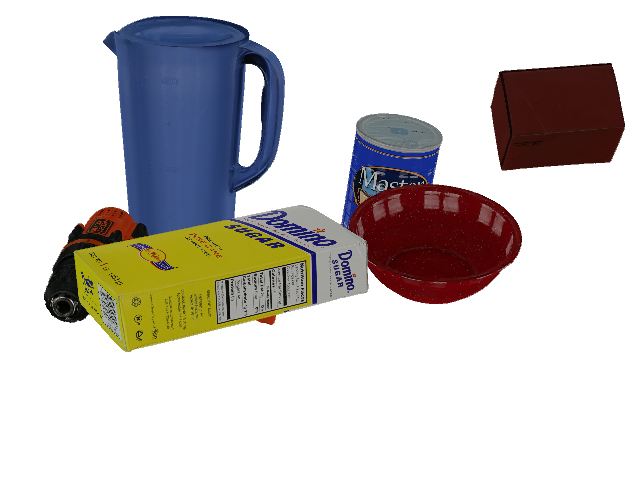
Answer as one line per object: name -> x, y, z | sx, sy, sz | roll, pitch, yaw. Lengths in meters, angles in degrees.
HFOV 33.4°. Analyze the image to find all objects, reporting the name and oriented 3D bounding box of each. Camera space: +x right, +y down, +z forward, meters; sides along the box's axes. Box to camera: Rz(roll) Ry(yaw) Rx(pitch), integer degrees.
sugar box -> -0.066, 0.020, 0.716 | 0.176, 0.048, 0.093 | -15, 26, -26
foam brick -> 0.160, -0.084, 0.727 | 0.078, 0.051, 0.053 | -4, -23, 0
coffee can -> 0.083, -0.069, 1.282 | 0.102, 0.140, 0.103 | 7, 28, -4
pitcher -> -0.131, -0.100, 1.088 | 0.144, 0.243, 0.149 | -11, 27, -28
power drill -> -0.127, 0.026, 0.902 | 0.187, 0.057, 0.184 | 8, 23, -1
bowl -> 0.106, 0.011, 1.008 | 0.162, 0.055, 0.162 | 1, 36, -1
